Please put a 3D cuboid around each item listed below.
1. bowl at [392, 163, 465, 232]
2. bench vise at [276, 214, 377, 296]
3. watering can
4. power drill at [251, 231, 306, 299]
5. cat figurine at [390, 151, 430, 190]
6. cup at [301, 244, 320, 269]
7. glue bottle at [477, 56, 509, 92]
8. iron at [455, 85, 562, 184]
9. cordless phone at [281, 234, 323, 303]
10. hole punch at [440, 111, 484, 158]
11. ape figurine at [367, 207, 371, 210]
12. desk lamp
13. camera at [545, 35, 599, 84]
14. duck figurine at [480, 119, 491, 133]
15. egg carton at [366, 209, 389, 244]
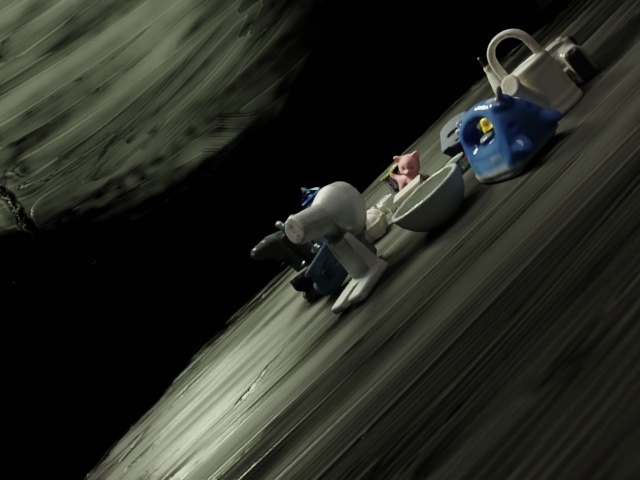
[{"bbox_3d":[0.223,-0.068,1.115,0.167,0.075,0.167,-43,5,6],"label":"bowl"},{"bbox_3d":[0.014,0.002,1.339,0.207,0.220,0.121,-42,6,15],"label":"bench vise"},{"bbox_3d":[0.400,-0.317,1.095,0.101,0.194,0.173,-41,6,27],"label":"watering can"},{"bbox_3d":[-0.082,0.061,1.641,0.075,0.208,0.230,-40,6,28],"label":"power drill"},{"bbox_3d":[0.255,-0.201,1.674,0.067,0.118,0.127,-48,7,-35],"label":"cat figurine"},{"bbox_3d":[0.010,0.061,1.576,0.118,0.095,0.091,-47,7,-32],"label":"cup"},{"bbox_3d":[0.440,-0.378,1.384,0.078,0.173,0.037,-48,7,-34],"label":"glue bottle"},{"bbox_3d":[0.312,-0.191,1.050,0.119,0.141,0.258,-45,6,-14],"label":"iron"},{"bbox_3d":[-0.041,0.059,1.483,0.147,0.185,0.094,-38,8,45],"label":"cordless phone"},{"bbox_3d":[0.376,-0.280,1.542,0.108,0.091,0.101,-39,7,39],"label":"hole punch"},{"bbox_3d":[0.132,-0.073,1.731,0.076,0.092,0.078,-43,6,4],"label":"ape figurine"},{"bbox_3d":[0.039,0.004,1.175,0.117,0.213,0.203,-38,8,45],"label":"desk lamp"},{"bbox_3d":[0.492,-0.355,1.211,0.136,0.101,0.143,-41,6,21],"label":"camera"},{"bbox_3d":[0.375,-0.233,1.213,0.077,0.086,0.104,-43,6,10],"label":"duck figurine"},{"bbox_3d":[0.116,-0.019,1.546,0.150,0.069,0.107,-41,6,23],"label":"egg carton"}]
